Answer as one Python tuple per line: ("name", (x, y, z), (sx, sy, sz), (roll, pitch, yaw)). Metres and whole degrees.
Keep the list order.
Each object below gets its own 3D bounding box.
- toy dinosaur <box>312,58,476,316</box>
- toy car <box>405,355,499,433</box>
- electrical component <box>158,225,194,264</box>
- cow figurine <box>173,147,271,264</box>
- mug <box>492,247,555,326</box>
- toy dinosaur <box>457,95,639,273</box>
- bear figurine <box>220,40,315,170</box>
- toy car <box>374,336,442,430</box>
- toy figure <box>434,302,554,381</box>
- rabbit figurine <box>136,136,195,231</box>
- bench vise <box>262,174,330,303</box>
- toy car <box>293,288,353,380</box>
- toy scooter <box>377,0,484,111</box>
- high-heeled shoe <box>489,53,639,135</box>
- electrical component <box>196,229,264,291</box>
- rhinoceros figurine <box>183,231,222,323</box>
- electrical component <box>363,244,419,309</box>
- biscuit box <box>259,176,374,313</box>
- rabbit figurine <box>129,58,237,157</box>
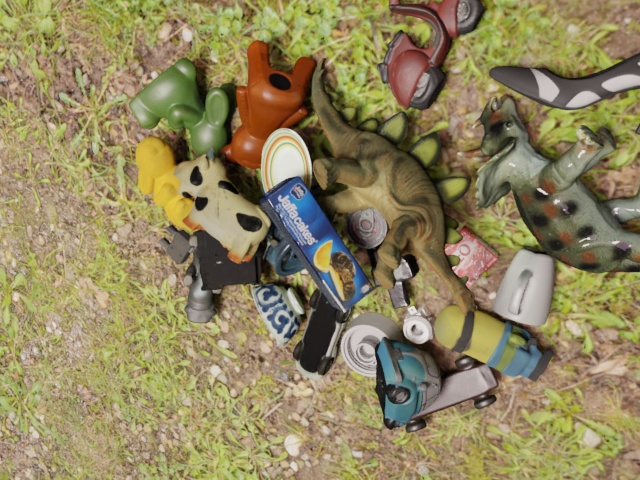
("toy dinosaur", (0.087, -0.094, 0.787), (0.471, 0.198, 0.105), (54, 156, 17))
("toy car", (0.211, 0.265, 0.930), (0.202, 0.053, 0.089), (-31, 70, 25))
("electrical component", (-0.282, 0.016, 1.086), (0.094, 0.021, 0.063), (39, 116, 7))
("cow figurine", (-0.164, -0.065, 0.886), (0.195, 0.085, 0.127), (38, 94, 12))
("mug", (0.309, 0.066, 0.811), (0.081, 0.109, 0.107), (19, 101, 36))
("toy dinosaur", (0.363, -0.034, 0.757), (0.404, 0.131, 0.192), (49, 131, -2))
("bear figurine", (-0.093, -0.210, 0.910), (0.120, 0.132, 0.195), (13, 147, -16))
("toy car", (0.146, 0.233, 0.876), (0.103, 0.109, 0.161), (-8, 126, -3))
("toy figure", (0.272, 0.160, 0.856), (0.180, 0.089, 0.082), (30, 107, 15))
("rabbit figurine", (-0.269, -0.118, 0.982), (0.163, 0.122, 0.173), (19, 151, 53))
("bench vise", (-0.009, -0.001, 0.902), (0.241, 0.129, 0.223), (50, 126, 23))
("toy car", (0.006, 0.167, 0.989), (0.074, 0.056, 0.201), (26, 112, 22))
("toy scooter", (0.142, -0.293, 0.796), (0.135, 0.075, 0.183), (32, 111, 12))
("high-heeled shoe", (0.368, -0.238, 0.716), (0.249, 0.086, 0.145), (24, 108, 11))
("electrical component", (-0.162, 0.020, 0.960), (0.115, 0.058, 0.134), (-6, 90, -15))
("rhinoceros figurine", (-0.223, 0.067, 1.029), (0.073, 0.112, 0.190), (7, 95, -14))
("electrical component", (0.128, 0.051, 0.909), (0.075, 0.048, 0.119), (-19, 97, 26))
("biscuit box", (-0.005, 0.006, 0.774), (0.059, 0.063, 0.202), (-37, 102, -12))
("rabbit figurine", (-0.219, -0.227, 0.962), (0.159, 0.121, 0.170), (-32, 109, 20))
